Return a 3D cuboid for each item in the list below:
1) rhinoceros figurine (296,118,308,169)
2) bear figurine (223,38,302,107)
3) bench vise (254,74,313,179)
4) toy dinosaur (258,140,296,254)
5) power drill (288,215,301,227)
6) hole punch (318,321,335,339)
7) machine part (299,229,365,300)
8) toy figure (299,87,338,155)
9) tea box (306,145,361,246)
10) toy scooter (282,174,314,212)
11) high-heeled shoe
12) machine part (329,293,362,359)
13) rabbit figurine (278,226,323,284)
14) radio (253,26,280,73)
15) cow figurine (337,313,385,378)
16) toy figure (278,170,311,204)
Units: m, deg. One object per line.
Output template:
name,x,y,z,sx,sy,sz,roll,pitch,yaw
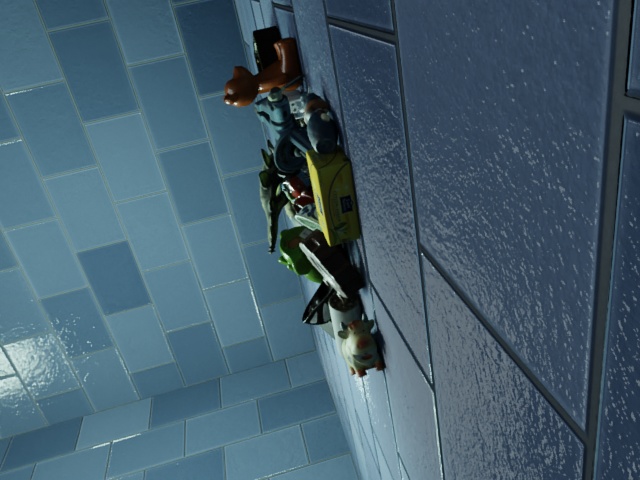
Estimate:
rhinoceros figurine,-0.063,-0.283,1.410,0.112,0.073,0.190,48,-156,-79
bear figurine,-0.146,-0.394,1.277,0.120,0.196,0.131,-112,10,-71
bench vise,-0.052,-0.231,1.229,0.241,0.129,0.223,46,148,33
toy dinosaur,-0.125,-0.149,1.516,0.198,0.105,0.471,80,-174,-63
power drill,-0.036,-0.014,1.655,0.231,0.086,0.207,63,180,-43
hole punch,0.059,0.225,1.505,0.116,0.092,0.142,43,156,26
machine part,0.023,0.054,1.181,0.179,0.056,0.179,49,172,9
toy figure,-0.004,-0.228,1.025,0.057,0.064,0.154,29,-144,-42
tea box,0.026,-0.086,1.040,0.098,0.068,0.169,-113,11,-58
toy scooter,-0.010,-0.080,1.295,0.135,0.075,0.183,29,163,44
high-heeled shoe,0.005,0.104,1.328,0.086,0.145,0.248,-115,10,-57
machine part,0.069,0.210,1.314,0.079,0.079,0.242,-114,12,-56
rabbit figurine,-0.039,0.053,1.380,0.159,0.121,0.170,19,153,40
radio,-0.148,-0.521,1.560,0.230,0.073,0.131,-156,51,-81
cow figurine,0.090,0.234,1.187,0.195,0.085,0.127,100,149,-77
toy figure,-0.044,-0.115,1.401,0.089,0.082,0.180,59,178,47
